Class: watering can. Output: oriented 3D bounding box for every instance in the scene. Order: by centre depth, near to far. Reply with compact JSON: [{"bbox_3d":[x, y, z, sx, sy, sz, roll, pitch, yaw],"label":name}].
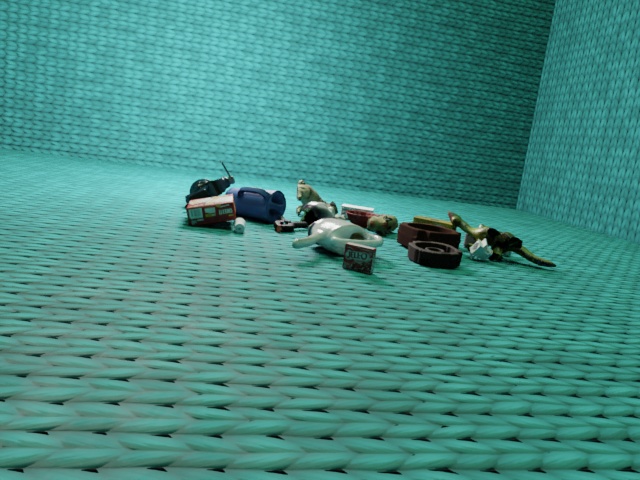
[{"bbox_3d":[0.032,-0.010,1.631,0.348,0.103,0.226,1,11,-30],"label":"watering can"}]

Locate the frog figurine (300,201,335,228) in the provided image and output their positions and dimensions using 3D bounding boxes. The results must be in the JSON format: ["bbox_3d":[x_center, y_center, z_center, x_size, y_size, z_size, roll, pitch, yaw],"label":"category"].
[{"bbox_3d":[0.006,-0.104,2.076,0.137,0.122,0.161,-9,10,37],"label":"frog figurine"}]

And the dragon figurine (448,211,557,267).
[{"bbox_3d":[0.675,-0.009,1.963,0.410,0.120,0.246,23,22,1],"label":"dragon figurine"}]
